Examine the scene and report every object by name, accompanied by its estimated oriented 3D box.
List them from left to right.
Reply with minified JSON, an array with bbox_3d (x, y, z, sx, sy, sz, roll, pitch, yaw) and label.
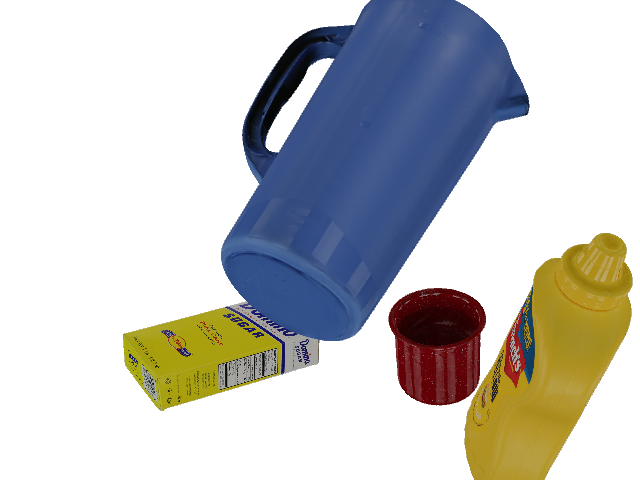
[{"bbox_3d":[-0.099,0.108,1.071,0.176,0.048,0.093,-16,33,-26],"label":"sugar box"},{"bbox_3d":[0.024,-0.056,0.760,0.145,0.242,0.149,44,-30,-21],"label":"pitcher"},{"bbox_3d":[0.118,0.099,1.052,0.093,0.081,0.117,7,37,18],"label":"mug"},{"bbox_3d":[0.139,0.068,0.639,0.058,0.192,0.096,16,44,1],"label":"mustard bottle"}]
